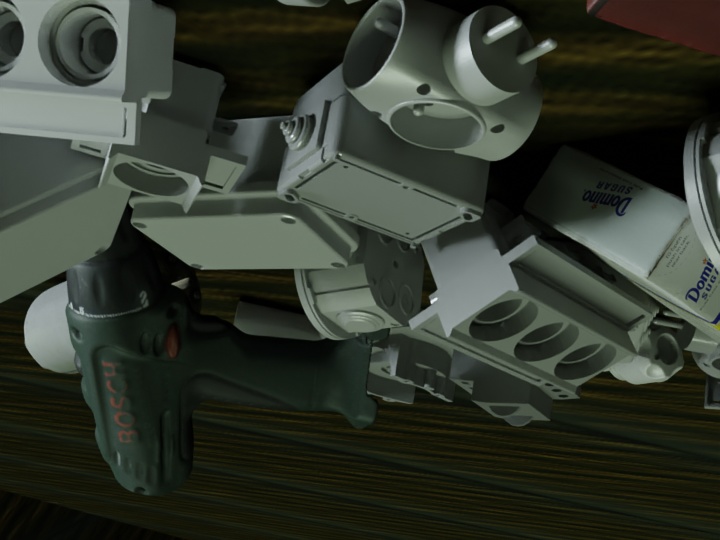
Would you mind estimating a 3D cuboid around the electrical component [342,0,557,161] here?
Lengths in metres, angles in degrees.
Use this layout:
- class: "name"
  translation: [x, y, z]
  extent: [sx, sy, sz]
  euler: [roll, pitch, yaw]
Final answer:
- class: "electrical component"
  translation: [0.046, -0.084, 0.445]
  extent: [0.077, 0.044, 0.079]
  euler: [22, 157, -30]

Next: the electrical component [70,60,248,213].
- class: "electrical component"
  translation: [-0.096, -0.069, 0.526]
  extent: [0.081, 0.063, 0.042]
  euler: [16, 159, -16]

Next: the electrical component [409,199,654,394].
- class: "electrical component"
  translation: [0.089, 0.015, 0.570]
  extent: [0.079, 0.063, 0.121]
  euler: [-36, 141, 25]

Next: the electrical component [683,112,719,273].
- class: "electrical component"
  translation: [0.179, -0.034, 0.467]
  extent: [0.051, 0.080, 0.080]
  euler: [-17, 147, 41]

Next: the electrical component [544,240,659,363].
- class: "electrical component"
  translation: [0.135, 0.022, 0.679]
  extent: [0.100, 0.048, 0.099]
  euler: [5, 159, 10]

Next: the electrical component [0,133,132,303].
- class: "electrical component"
  translation: [-0.183, -0.032, 0.566]
  extent: [0.109, 0.056, 0.108]
  euler: [-30, 171, -31]

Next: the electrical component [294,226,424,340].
- class: "electrical component"
  translation: [0.000, 0.000, 0.645]
  extent: [0.051, 0.080, 0.080]
  euler: [-9, 153, 31]

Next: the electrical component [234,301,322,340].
- class: "electrical component"
  translation: [-0.068, 0.060, 0.887]
  extent: [0.077, 0.044, 0.079]
  euler: [12, 160, -6]

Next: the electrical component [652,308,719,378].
- class: "electrical component"
  translation: [0.228, 0.037, 0.683]
  extent: [0.079, 0.044, 0.077]
  euler: [11, 160, -2]

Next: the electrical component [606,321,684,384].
- class: "electrical component"
  translation: [0.195, 0.060, 0.764]
  extent: [0.043, 0.043, 0.062]
  euler: [21, 158, -28]

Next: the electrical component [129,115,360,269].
- class: "electrical component"
  translation: [-0.061, -0.040, 0.597]
  extent: [0.113, 0.057, 0.078]
  euler: [0, 157, 26]

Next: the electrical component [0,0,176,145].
- class: "electrical component"
  translation: [-0.145, -0.098, 0.460]
  extent: [0.121, 0.078, 0.063]
  euler: [6, -171, 10]

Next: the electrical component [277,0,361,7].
- class: "electrical component"
  translation: [-0.006, -0.120, 0.374]
  extent: [0.055, 0.048, 0.066]
  euler: [-10, 153, 26]

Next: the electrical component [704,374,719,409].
- class: "electrical component"
  translation: [0.288, 0.077, 0.769]
  extent: [0.081, 0.042, 0.063]
  euler: [0, 154, 23]

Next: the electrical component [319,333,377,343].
- class: "electrical component"
  translation: [-0.008, 0.040, 0.811]
  extent: [0.040, 0.040, 0.078]
  euler: [19, 158, -24]

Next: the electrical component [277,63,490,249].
- class: "electrical component"
  translation: [0.007, -0.059, 0.506]
  extent: [0.096, 0.061, 0.062]
  euler: [20, 158, -25]

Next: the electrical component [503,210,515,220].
- class: "electrical component"
  translation: [0.066, -0.012, 0.633]
  extent: [0.043, 0.043, 0.062]
  euler: [18, 160, -21]
